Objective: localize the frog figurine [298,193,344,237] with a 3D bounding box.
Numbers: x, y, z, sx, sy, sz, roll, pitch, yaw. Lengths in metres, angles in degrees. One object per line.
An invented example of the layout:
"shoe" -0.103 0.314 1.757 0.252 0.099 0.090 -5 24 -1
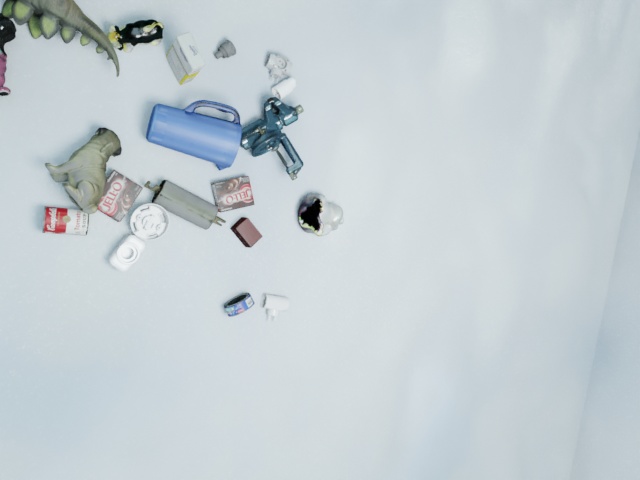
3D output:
"frog figurine" 0.005 -0.083 1.640 0.160 0.122 0.137 -19 92 -62
